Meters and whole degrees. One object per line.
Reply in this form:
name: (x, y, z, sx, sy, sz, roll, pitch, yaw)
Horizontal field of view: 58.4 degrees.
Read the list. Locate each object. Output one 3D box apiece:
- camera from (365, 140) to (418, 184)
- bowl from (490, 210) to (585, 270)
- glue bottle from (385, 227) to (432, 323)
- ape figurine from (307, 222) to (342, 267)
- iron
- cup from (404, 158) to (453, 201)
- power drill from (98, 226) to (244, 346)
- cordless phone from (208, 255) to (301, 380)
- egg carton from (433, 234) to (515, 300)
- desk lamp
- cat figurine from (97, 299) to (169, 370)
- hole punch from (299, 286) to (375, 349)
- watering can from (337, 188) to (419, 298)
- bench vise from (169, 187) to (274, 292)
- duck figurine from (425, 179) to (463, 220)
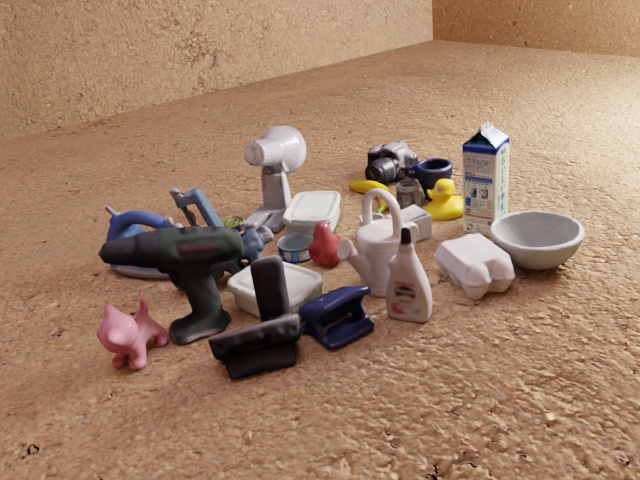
camera: (0.173, -0.206, 1.538, 0.137, 0.101, 0.142, -29, 34, -35)
bowl: (0.407, 0.010, 1.083, 0.167, 0.075, 0.167, -6, 27, 3)
glue bottle: (0.145, 0.056, 0.952, 0.078, 0.173, 0.037, 4, 29, 22)
ape figurine: (0.011, 0.004, 1.177, 0.078, 0.092, 0.076, -10, 27, -4)
iron: (-0.353, -0.002, 1.229, 0.257, 0.142, 0.119, 5, 30, 23)
cup: (0.264, -0.142, 1.394, 0.117, 0.095, 0.092, 0, 28, 15)
power drill: (-0.236, 0.070, 0.984, 0.230, 0.209, 0.075, -18, 29, -19)
cordless phone: (-0.108, 0.112, 0.894, 0.148, 0.185, 0.094, -15, 28, -14)
egg carton: (0.282, 0.045, 1.052, 0.107, 0.069, 0.150, -15, 28, -14)
desk lamp: (-0.113, -0.157, 1.389, 0.117, 0.214, 0.203, 4, 29, 22)
cat figurine: (-0.318, 0.150, 0.950, 0.067, 0.118, 0.128, 3, 29, 19)
hole punch: (0.023, 0.114, 0.960, 0.109, 0.091, 0.100, -23, 31, -27)
watering can: (0.111, 0.002, 1.043, 0.100, 0.194, 0.173, 10, 32, 32)
bench vise: (-0.207, -0.016, 1.132, 0.208, 0.220, 0.121, -21, 30, -24)
duck figurine: (0.291, -0.099, 1.313, 0.104, 0.086, 0.077, -9, 27, -3)
